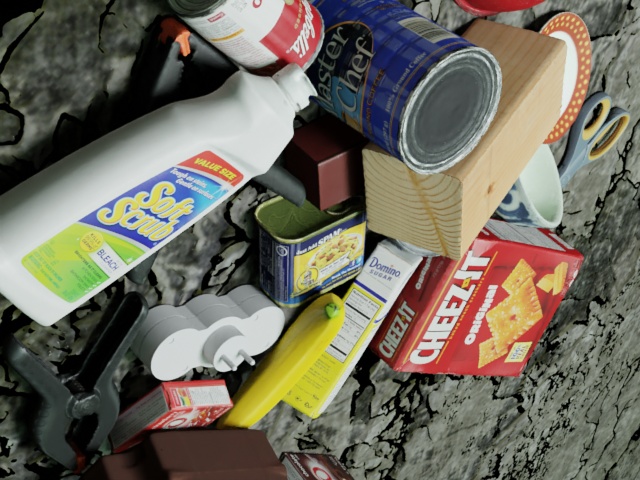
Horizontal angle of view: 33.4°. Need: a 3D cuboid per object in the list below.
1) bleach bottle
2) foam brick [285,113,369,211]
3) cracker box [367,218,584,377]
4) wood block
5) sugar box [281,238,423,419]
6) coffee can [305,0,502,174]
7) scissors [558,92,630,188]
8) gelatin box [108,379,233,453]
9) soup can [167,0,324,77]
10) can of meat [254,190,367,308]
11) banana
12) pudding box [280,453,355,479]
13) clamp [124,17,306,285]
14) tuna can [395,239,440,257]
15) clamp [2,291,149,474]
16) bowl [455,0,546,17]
[{"bbox_3d":[-0.116,-0.046,0.735,0.251,0.068,0.102,-35,142,-1],"label":"bleach bottle"},{"bbox_3d":[0.015,-0.071,0.899,0.078,0.051,0.053,-28,138,-26],"label":"foam brick"},{"bbox_3d":[0.166,0.061,1.135,0.213,0.072,0.164,8,114,-43],"label":"cracker box"},{"bbox_3d":[0.127,-0.091,0.912,0.205,0.090,0.091,-50,149,-36],"label":"wood block"},{"bbox_3d":[0.031,0.082,1.021,0.176,0.048,0.093,-60,172,8],"label":"sugar box"},{"bbox_3d":[0.053,-0.127,0.817,0.102,0.140,0.103,-26,136,-28],"label":"coffee can"},{"bbox_3d":[0.266,-0.084,1.171,0.201,0.016,0.096,-42,140,-9],"label":"scissors"},{"bbox_3d":[-0.131,0.154,0.927,0.089,0.030,0.073,-38,153,32],"label":"gelatin box"},{"bbox_3d":[-0.051,-0.161,0.742,0.068,0.069,0.102,-53,143,3],"label":"soup can"},{"bbox_3d":[-0.006,0.001,0.934,0.101,0.057,0.084,-26,139,-28],"label":"can of meat"},{"bbox_3d":[-0.031,0.107,0.956,0.069,0.037,0.198,-21,153,-54],"label":"banana"},{"bbox_3d":[0.011,0.278,1.135,0.089,0.114,0.039,18,110,-51],"label":"pudding box"},{"bbox_3d":[-0.099,-0.065,0.801,0.164,0.036,0.210,-32,137,-16],"label":"clamp"},{"bbox_3d":[0.101,-0.029,1.003,0.086,0.034,0.086,-3,105,-12],"label":"tuna can"},{"bbox_3d":[-0.188,0.116,0.860,0.120,0.039,0.171,-21,139,-25],"label":"clamp"},{"bbox_3d":[0.182,-0.258,0.910,0.161,0.055,0.162,-26,136,-29],"label":"bowl"}]
